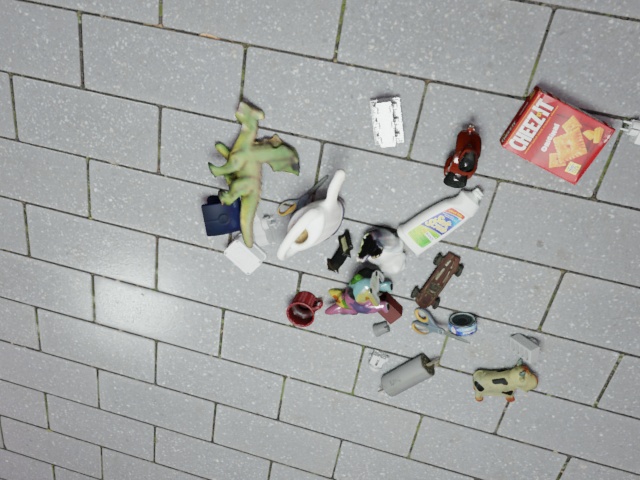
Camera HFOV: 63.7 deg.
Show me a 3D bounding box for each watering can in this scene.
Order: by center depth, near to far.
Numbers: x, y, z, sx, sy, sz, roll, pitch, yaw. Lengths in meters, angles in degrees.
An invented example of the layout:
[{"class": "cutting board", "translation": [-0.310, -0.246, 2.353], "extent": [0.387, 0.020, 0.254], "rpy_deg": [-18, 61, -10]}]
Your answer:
[{"class": "watering can", "translation": [0.004, -0.072, 1.439], "extent": [0.104, 0.227, 0.342], "rpy_deg": [45, 118, 10]}]

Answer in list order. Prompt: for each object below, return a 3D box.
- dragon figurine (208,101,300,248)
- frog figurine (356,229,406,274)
[{"class": "dragon figurine", "translation": [-0.175, -0.194, 1.488], "extent": [0.242, 0.124, 0.406], "rpy_deg": [-17, 105, 10]}, {"class": "frog figurine", "translation": [0.199, 0.035, 1.519], "extent": [0.158, 0.125, 0.135], "rpy_deg": [17, 139, -35]}]
